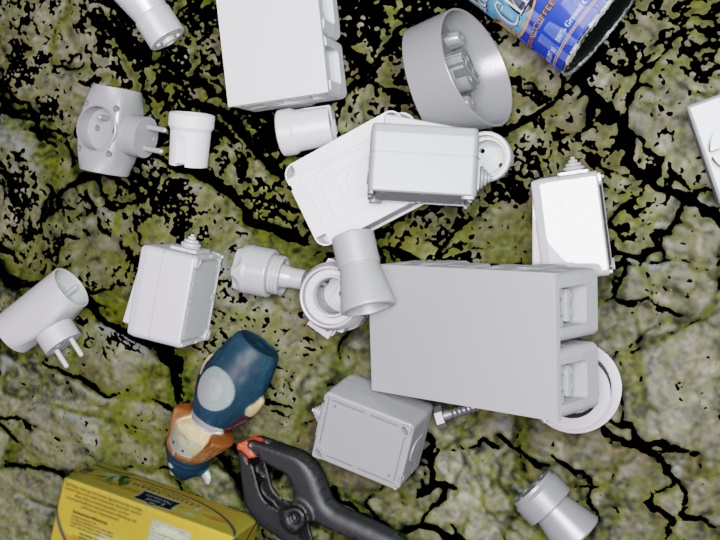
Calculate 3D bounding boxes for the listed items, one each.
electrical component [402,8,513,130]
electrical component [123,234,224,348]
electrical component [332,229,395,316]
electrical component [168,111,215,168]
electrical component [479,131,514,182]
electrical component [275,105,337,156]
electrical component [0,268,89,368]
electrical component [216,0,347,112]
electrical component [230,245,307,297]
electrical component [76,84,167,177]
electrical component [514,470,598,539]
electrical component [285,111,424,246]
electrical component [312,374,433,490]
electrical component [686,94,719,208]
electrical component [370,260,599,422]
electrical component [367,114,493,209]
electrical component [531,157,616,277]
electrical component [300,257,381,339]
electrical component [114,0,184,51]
[{"bbox_3d":[0.076,-0.156,0.856,0.064,0.099,0.099,-14,89,22],"label":"electrical component"},{"bbox_3d":[-0.164,0.014,0.946,0.061,0.062,0.096,13,96,14],"label":"electrical component"},{"bbox_3d":[0.000,0.000,0.857,0.044,0.044,0.065,-16,76,16],"label":"electrical component"},{"bbox_3d":[-0.150,-0.115,0.948,0.040,0.040,0.046,9,102,15],"label":"electrical component"},{"bbox_3d":[0.105,-0.091,0.875,0.040,0.046,0.040,1,94,15],"label":"electrical component"},{"bbox_3d":[-0.046,-0.120,0.918,0.046,0.040,0.040,-8,91,10],"label":"electrical component"},{"bbox_3d":[-0.284,0.052,0.990,0.077,0.043,0.079,-36,84,14],"label":"electrical component"},{"bbox_3d":[-0.067,-0.215,0.907,0.089,0.062,0.150,-6,92,15],"label":"electrical component"},{"bbox_3d":[-0.078,0.003,0.932,0.062,0.043,0.043,11,96,13],"label":"electrical component"},{"bbox_3d":[-0.207,-0.121,0.957,0.079,0.044,0.077,13,96,21],"label":"electrical component"},{"bbox_3d":[0.159,0.197,0.877,0.055,0.045,0.045,46,103,9],"label":"electrical component"},{"bbox_3d":[0.005,-0.075,0.897,0.113,0.057,0.078,-27,86,15],"label":"electrical component"},{"bbox_3d":[0.007,0.131,0.905,0.096,0.061,0.061,19,111,19],"label":"electrical component"},{"bbox_3d":[0.283,-0.093,0.811,0.047,0.076,0.083,-19,88,15],"label":"electrical component"},{"bbox_3d":[0.094,0.048,0.839,0.186,0.060,0.105,3,97,46],"label":"electrical component"},{"bbox_3d":[0.054,-0.082,0.822,0.096,0.061,0.061,3,86,1],"label":"electrical component"},{"bbox_3d":[0.165,-0.041,0.853,0.061,0.062,0.096,-7,91,16],"label":"electrical component"},{"bbox_3d":[-0.018,0.021,0.909,0.058,0.057,0.078,35,101,11],"label":"electrical component"},{"bbox_3d":[-0.185,-0.228,0.950,0.044,0.044,0.065,-33,89,15],"label":"electrical component"}]
